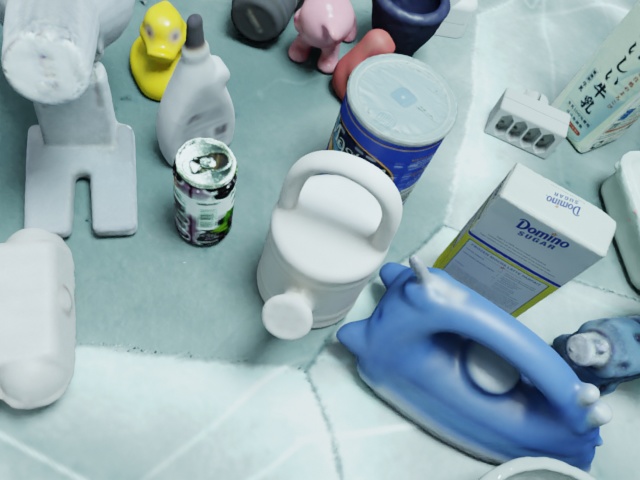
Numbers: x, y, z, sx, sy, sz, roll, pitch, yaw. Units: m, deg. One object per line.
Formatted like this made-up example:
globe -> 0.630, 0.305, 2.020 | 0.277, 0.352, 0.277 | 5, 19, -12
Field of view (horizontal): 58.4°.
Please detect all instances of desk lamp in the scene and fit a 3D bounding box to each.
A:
desk lamp -> -0.211, -0.138, 0.484 | 0.118, 0.213, 0.203 | -5, 64, -15

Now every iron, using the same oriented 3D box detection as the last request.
iron -> 0.150, 0.108, 0.479 | 0.258, 0.141, 0.119 | 34, 61, 6

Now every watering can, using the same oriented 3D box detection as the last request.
watering can -> 0.006, 0.003, 0.471 | 0.101, 0.194, 0.173 | 7, 61, -9

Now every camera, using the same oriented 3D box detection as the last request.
camera -> -0.070, -0.312, 0.673 | 0.143, 0.100, 0.137 | 19, 60, -2

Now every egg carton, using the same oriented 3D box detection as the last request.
egg carton -> -0.250, 0.062, 0.452 | 0.107, 0.069, 0.150 | -7, 65, -16

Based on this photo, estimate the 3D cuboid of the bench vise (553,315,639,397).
bench vise -> 0.325, 0.082, 0.487 | 0.208, 0.219, 0.121 | -24, 70, -23

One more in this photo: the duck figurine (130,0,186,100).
duck figurine -> -0.164, -0.213, 0.608 | 0.077, 0.086, 0.104 | 5, 62, -10

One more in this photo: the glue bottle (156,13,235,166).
glue bottle -> -0.114, -0.138, 0.529 | 0.078, 0.173, 0.037 | -28, 71, -24

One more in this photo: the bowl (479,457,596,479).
bowl -> 0.165, 0.259, 0.441 | 0.167, 0.074, 0.167 | 6, 62, -10

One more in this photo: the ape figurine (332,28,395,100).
ape figurine -> 0.057, -0.196, 0.646 | 0.076, 0.092, 0.078 | 29, 60, 4

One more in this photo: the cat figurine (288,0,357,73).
cat figurine -> 0.010, -0.258, 0.653 | 0.067, 0.117, 0.128 | 22, 60, 0

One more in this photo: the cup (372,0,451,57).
cup -> 0.098, -0.272, 0.694 | 0.092, 0.095, 0.117 | 5, 62, -10
